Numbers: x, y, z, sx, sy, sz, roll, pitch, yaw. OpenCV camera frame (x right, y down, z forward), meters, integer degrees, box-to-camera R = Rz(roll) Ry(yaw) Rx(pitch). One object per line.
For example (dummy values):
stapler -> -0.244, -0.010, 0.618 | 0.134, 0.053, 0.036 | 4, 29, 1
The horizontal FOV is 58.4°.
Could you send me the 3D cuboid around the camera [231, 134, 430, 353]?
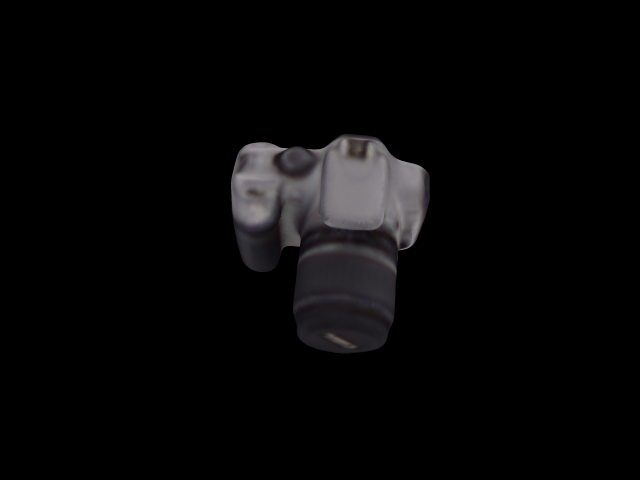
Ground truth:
camera -> 0.004, 0.001, 0.400 | 0.143, 0.101, 0.137 | 4, 62, 3
